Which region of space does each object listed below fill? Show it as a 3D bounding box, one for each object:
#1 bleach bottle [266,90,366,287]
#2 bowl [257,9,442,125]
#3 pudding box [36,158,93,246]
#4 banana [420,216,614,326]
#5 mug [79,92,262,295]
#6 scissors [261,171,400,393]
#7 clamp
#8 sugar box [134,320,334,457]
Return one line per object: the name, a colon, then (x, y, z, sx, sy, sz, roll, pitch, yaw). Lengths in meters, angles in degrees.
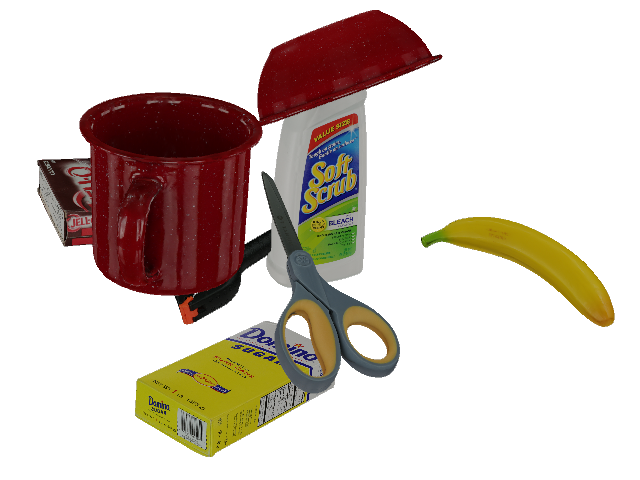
bleach bottle: (-0.004, -0.081, 1.060, 0.102, 0.251, 0.068, -10, 28, -18)
bowl: (0.012, -0.143, 0.854, 0.162, 0.055, 0.162, -20, 8, 3)
pudding box: (-0.194, -0.036, 0.937, 0.089, 0.039, 0.114, -4, 26, -26)
banana: (0.197, 0.020, 1.014, 0.198, 0.069, 0.037, 24, -26, 27)
mug: (-0.081, -0.019, 0.553, 0.093, 0.081, 0.117, 7, 28, 3)
scissors: (0.005, 0.027, 0.764, 0.096, 0.201, 0.016, 10, -46, -13)
clamp: (-0.113, 0.032, 1.250, 0.120, 0.039, 0.171, -6, 38, 18)
sugar box: (-0.073, 0.130, 0.974, 0.093, 0.048, 0.175, 22, 30, 32)
